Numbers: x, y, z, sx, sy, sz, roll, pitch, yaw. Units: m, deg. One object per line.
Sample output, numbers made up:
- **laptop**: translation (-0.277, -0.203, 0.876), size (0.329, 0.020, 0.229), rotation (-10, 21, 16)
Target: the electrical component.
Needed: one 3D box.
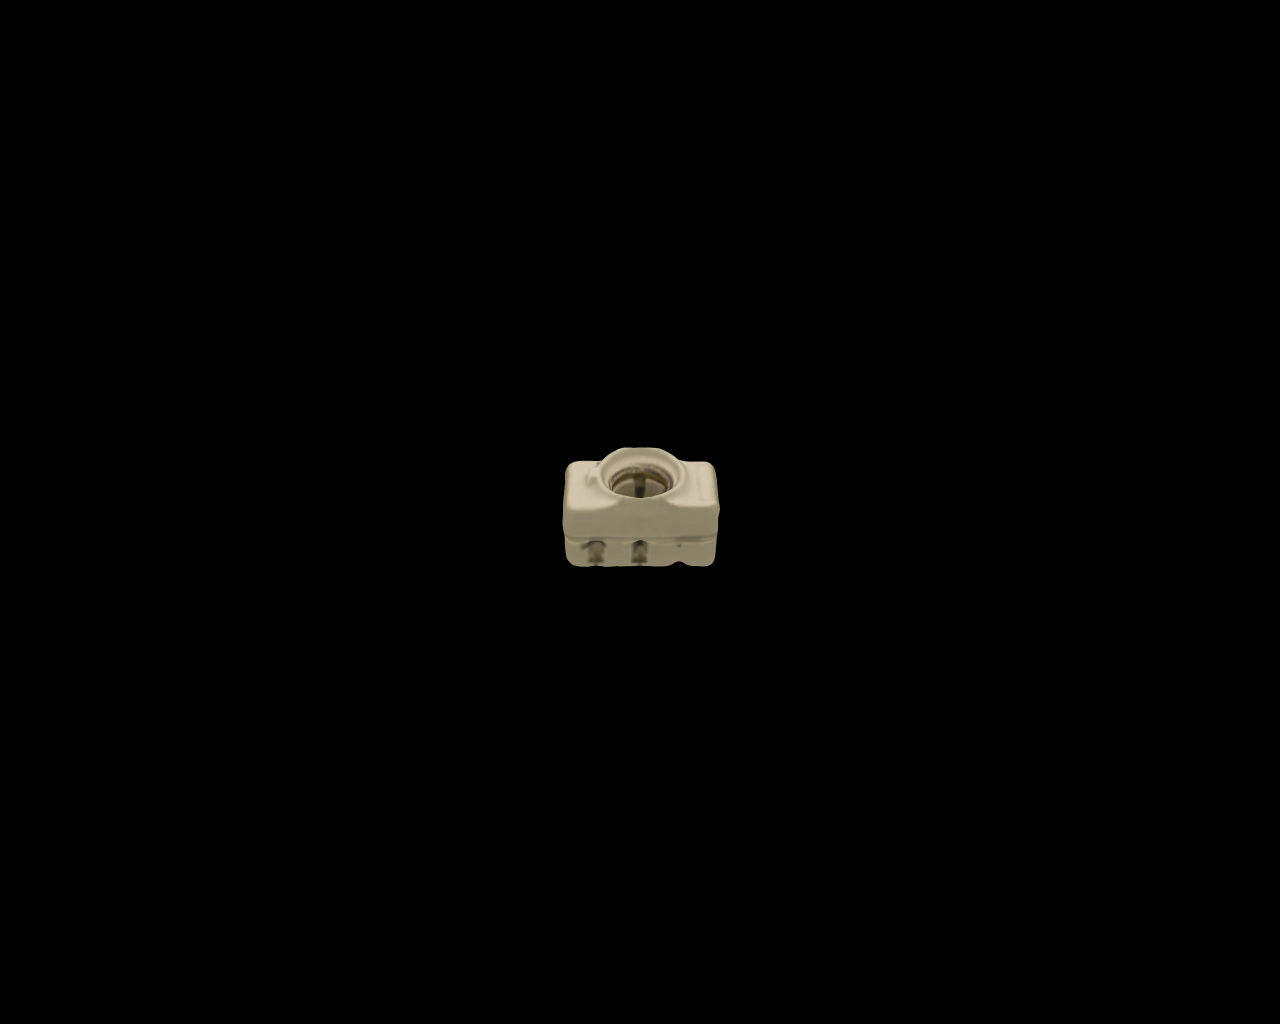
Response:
- **electrical component**: translation (0.001, -0.003, 0.650), size (0.089, 0.055, 0.050), rotation (0, 40, 0)
